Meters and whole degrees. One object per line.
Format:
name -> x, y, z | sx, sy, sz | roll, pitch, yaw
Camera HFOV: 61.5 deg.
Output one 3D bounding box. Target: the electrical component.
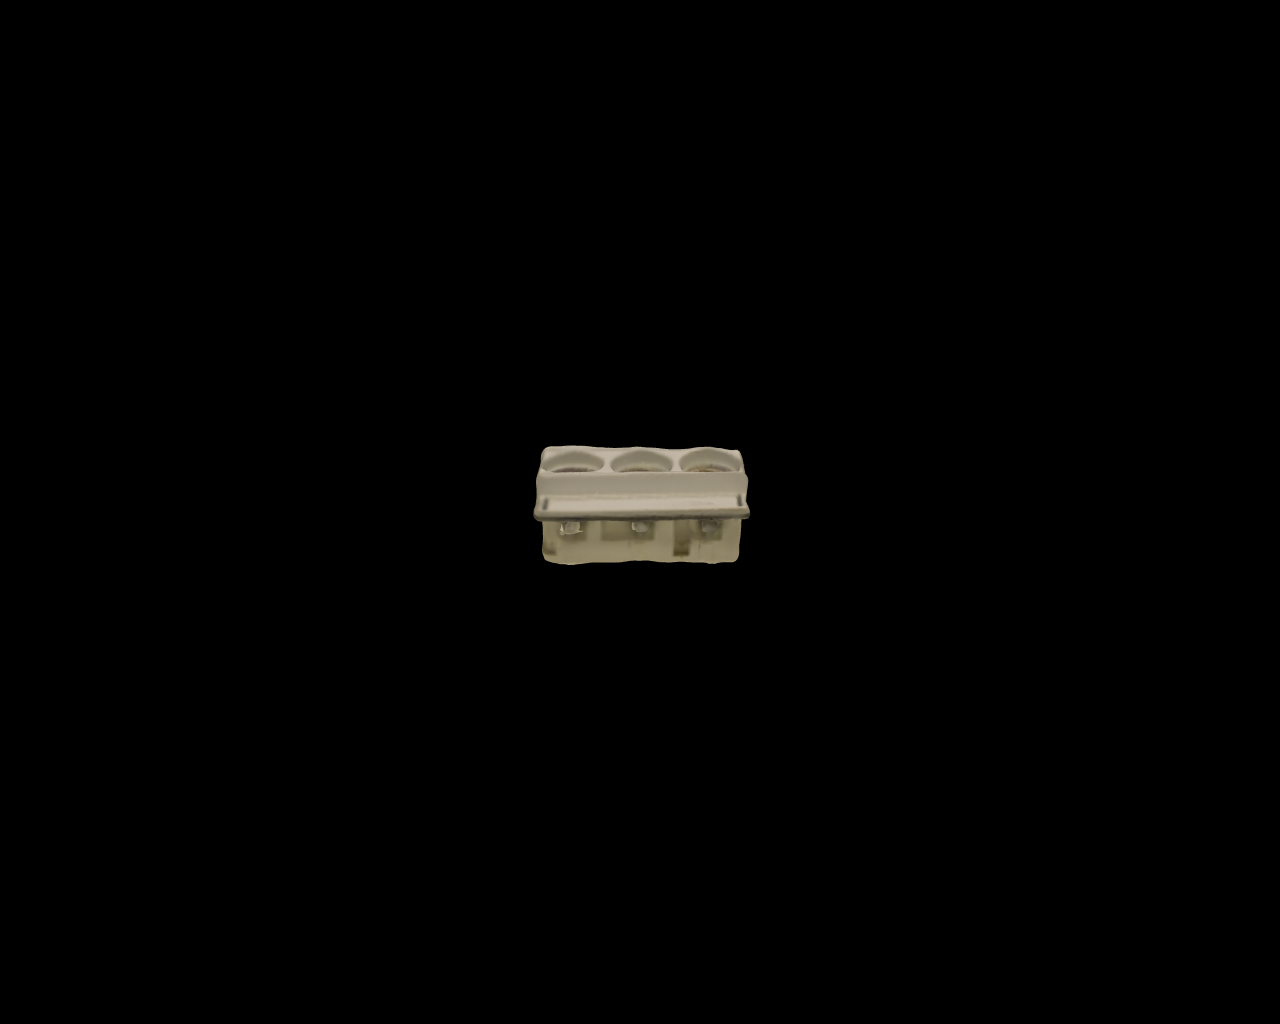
electrical component -> 0.001, -0.003, 0.650 | 0.121, 0.063, 0.079 | 0, 24, 0
